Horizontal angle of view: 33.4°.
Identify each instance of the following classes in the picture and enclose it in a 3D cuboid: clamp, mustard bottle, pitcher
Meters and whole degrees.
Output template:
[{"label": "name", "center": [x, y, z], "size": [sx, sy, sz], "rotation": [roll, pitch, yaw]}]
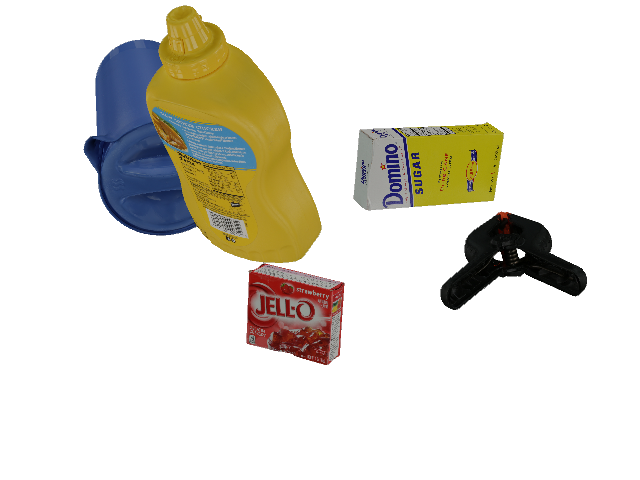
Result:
[{"label": "clamp", "center": [0.178, 0.015, 0.950], "size": [0.120, 0.039, 0.171], "rotation": [1, 25, 16]}, {"label": "mustard bottle", "center": [-0.062, -0.069, 0.689], "size": [0.096, 0.058, 0.191], "rotation": [20, -33, 29]}, {"label": "pitcher", "center": [-0.171, -0.119, 1.155], "size": [0.145, 0.149, 0.243], "rotation": [-22, 36, -1]}]

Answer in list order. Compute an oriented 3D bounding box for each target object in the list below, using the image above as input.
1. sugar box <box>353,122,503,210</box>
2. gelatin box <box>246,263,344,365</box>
[{"label": "sugar box", "center": [0.131, -0.090, 1.293], "size": [0.176, 0.093, 0.048], "rotation": [-7, 26, -22]}, {"label": "gelatin box", "center": [-0.024, 0.067, 0.975], "size": [0.089, 0.073, 0.030], "rotation": [13, 20, 26]}]
